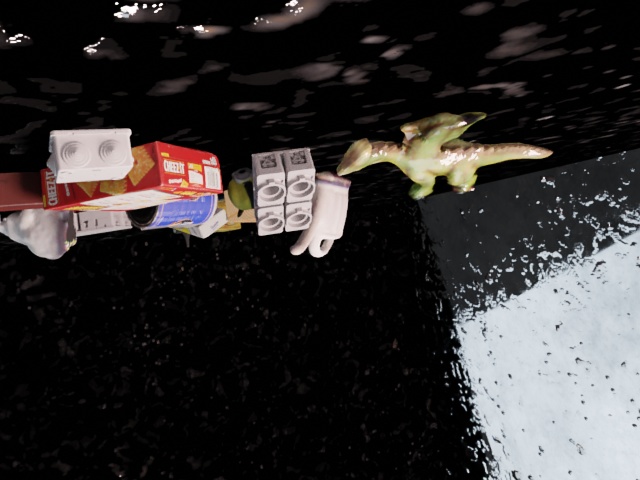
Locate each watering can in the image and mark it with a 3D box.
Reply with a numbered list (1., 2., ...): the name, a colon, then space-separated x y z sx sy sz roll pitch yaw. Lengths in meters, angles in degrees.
1. watering can: 0.004 -0.065 1.288 0.104 0.224 0.348 9 -176 13

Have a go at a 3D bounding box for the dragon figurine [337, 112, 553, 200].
1. dragon figurine: 0.232 -0.161 0.910 0.410 0.123 0.241 -10 171 5

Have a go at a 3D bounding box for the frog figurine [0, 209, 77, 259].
1. frog figurine: -0.633 -0.021 1.136 0.159 0.125 0.134 0 144 -11
